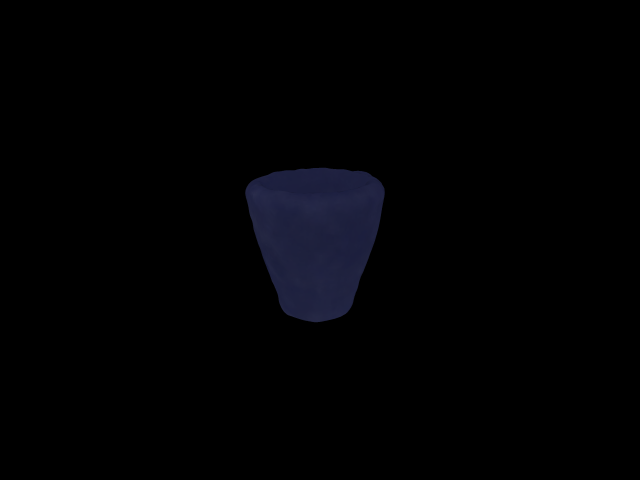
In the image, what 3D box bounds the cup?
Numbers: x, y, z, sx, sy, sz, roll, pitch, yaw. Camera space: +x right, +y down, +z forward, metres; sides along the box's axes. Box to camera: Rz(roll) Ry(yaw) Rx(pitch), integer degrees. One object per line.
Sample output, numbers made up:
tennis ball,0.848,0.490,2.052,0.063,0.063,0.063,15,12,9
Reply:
cup,0.004,0.001,0.400,0.091,0.095,0.118,11,21,30
